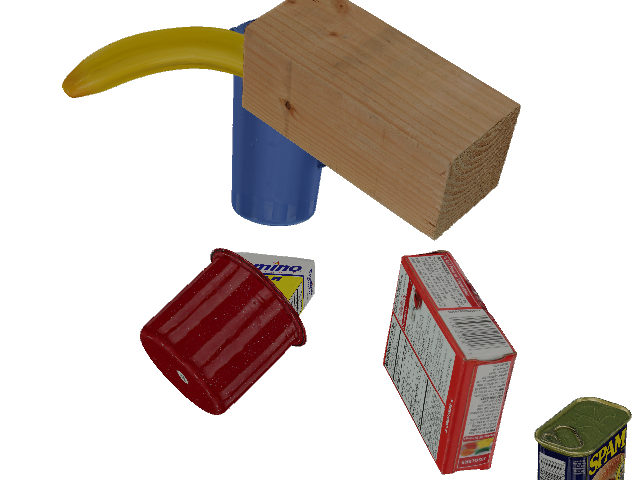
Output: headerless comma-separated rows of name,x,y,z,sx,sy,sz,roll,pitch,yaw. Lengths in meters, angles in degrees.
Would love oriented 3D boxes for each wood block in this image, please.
wood block,0.042,-0.106,0.845,0.206,0.091,0.090,36,56,23

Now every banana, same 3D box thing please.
banana,-0.131,-0.161,0.958,0.197,0.069,0.037,-1,-33,-4

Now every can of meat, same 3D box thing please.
can of meat,0.240,0.204,0.978,0.058,0.084,0.101,14,26,39

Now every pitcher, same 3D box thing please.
pitcher,-0.038,-0.143,1.309,0.144,0.243,0.149,-6,27,-26

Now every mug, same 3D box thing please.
mug,-0.078,0.064,0.752,0.081,0.093,0.117,-44,33,-21

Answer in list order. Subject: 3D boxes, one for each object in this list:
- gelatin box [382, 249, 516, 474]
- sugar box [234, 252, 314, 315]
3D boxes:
gelatin box,0.062,0.059,0.533,0.030,0.073,0.089,-5,34,-16
sugar box,-0.072,0.064,1.032,0.093,0.048,0.176,6,26,14
